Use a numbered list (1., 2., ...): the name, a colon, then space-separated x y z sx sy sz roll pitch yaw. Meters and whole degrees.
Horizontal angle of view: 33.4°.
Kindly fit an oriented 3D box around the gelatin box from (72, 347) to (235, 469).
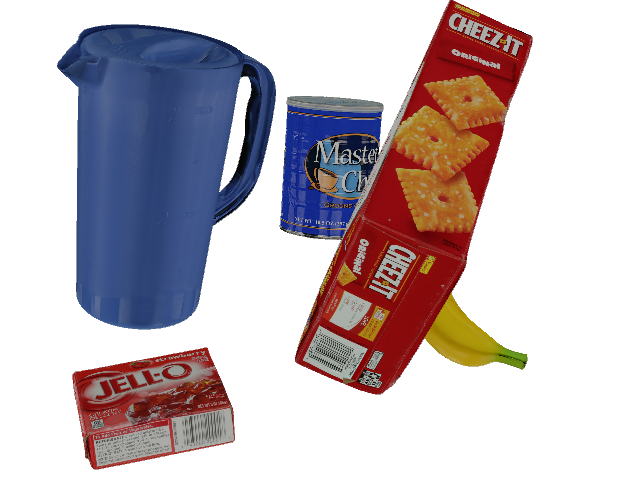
1. gelatin box: -0.104 0.101 0.656 0.089 0.030 0.073 -9 25 -15

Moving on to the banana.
1. banana: 0.104 0.048 0.895 0.069 0.037 0.198 8 32 -20

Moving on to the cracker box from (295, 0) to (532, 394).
1. cracker box: 0.065 -0.027 0.707 0.072 0.213 0.164 24 -40 1

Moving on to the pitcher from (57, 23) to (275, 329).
1. pitcher: -0.134 -0.053 0.903 0.149 0.243 0.145 13 24 9

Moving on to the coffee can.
1. coffee can: 0.011 -0.080 1.140 0.103 0.140 0.103 4 12 -1
